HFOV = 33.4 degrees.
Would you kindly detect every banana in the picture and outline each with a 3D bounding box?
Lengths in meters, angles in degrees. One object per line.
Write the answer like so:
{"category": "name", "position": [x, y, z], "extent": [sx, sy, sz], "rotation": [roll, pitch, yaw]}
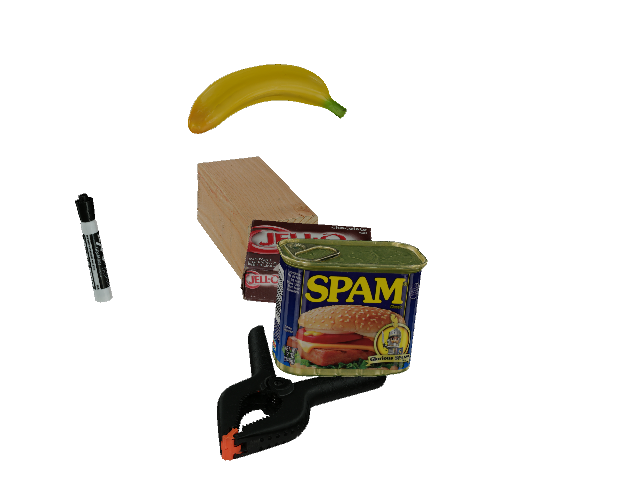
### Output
{"category": "banana", "position": [-0.061, -0.149, 1.092], "extent": [0.197, 0.037, 0.070], "rotation": [-13, 53, -37]}

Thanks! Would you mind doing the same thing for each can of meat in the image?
{"category": "can of meat", "position": [0.018, 0.047, 0.746], "extent": [0.102, 0.084, 0.057], "rotation": [2, 16, -12]}

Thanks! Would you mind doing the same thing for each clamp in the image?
{"category": "clamp", "position": [-0.033, 0.160, 1.093], "extent": [0.165, 0.036, 0.209], "rotation": [12, 28, 17]}

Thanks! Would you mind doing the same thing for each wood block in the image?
{"category": "wood block", "position": [-0.085, -0.027, 1.361], "extent": [0.090, 0.090, 0.206], "rotation": [-8, 27, -22]}

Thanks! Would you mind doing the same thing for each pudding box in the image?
{"category": "pudding box", "position": [-0.010, 0.020, 0.949], "extent": [0.113, 0.039, 0.090], "rotation": [6, 30, -2]}

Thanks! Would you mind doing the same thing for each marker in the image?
{"category": "marker", "position": [-0.243, 0.008, 1.145], "extent": [0.020, 0.121, 0.020], "rotation": [-6, 21, 2]}
